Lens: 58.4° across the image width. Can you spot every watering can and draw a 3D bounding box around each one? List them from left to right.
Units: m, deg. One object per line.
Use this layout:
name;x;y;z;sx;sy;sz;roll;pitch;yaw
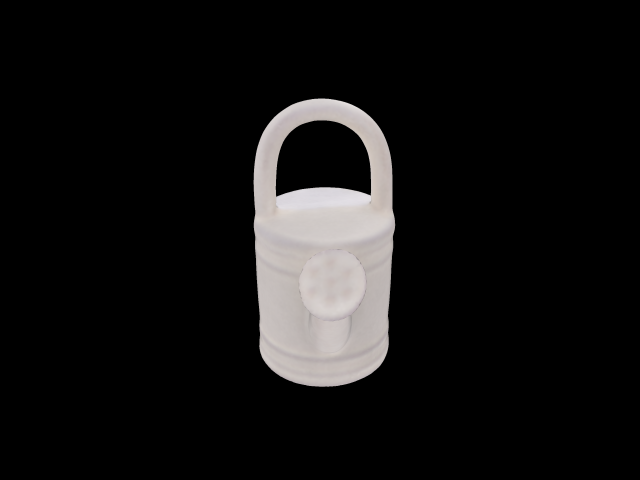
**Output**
watering can;0.006;0.001;0.400;0.101;0.194;0.172;-12;30;-22
